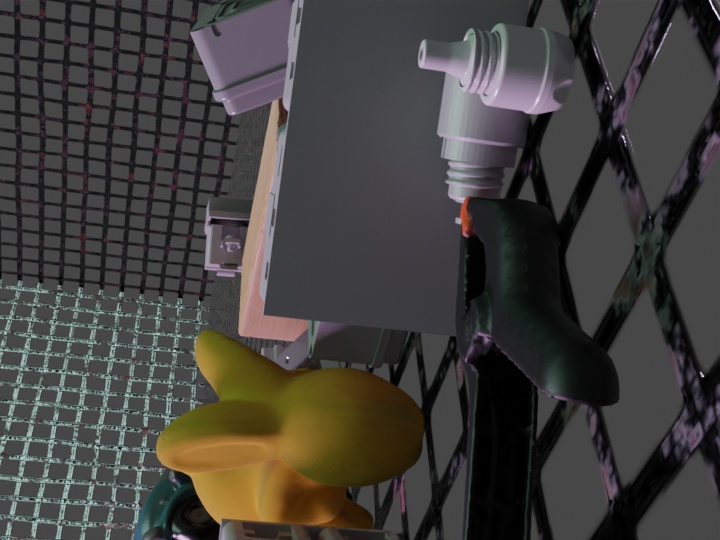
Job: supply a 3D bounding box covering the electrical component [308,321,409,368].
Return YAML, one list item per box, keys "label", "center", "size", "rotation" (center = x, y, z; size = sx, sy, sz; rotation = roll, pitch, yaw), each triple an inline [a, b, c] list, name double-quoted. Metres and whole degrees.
- label: "electrical component"
  center: [0.000, 0.000, 0.700]
  size: [0.113, 0.057, 0.078]
  rotation: [-95, 16, -50]

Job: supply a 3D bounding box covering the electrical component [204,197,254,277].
- label: "electrical component"
  center: [-0.076, -0.025, 0.957]
  size: [0.079, 0.121, 0.063]
  rotation: [146, 128, -77]

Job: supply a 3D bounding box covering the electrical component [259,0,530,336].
- label: "electrical component"
  center: [0.014, -0.068, 0.531]
  size: [0.060, 0.105, 0.186]
  rotation: [-144, 61, -79]

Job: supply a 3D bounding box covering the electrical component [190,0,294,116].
- label: "electrical component"
  center: [-0.061, -0.151, 0.708]
  size: [0.113, 0.078, 0.057]
  rotation: [-92, -18, -67]

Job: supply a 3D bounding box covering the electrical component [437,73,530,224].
- label: "electrical component"
  center: [0.055, -0.059, 0.485]
  size: [0.040, 0.040, 0.078]
  rotation: [-133, 50, -77]

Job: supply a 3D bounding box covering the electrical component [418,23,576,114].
- label: "electrical component"
  center: [0.055, -0.084, 0.439]
  size: [0.035, 0.061, 0.035]
  rotation: [-173, 90, -80]

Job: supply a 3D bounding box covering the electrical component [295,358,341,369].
- label: "electrical component"
  center: [-0.040, 0.095, 0.902]
  size: [0.062, 0.043, 0.043]
  rotation: [107, 166, -49]

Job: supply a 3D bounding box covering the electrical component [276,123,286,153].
- label: "electrical component"
  center: [-0.004, -0.067, 0.652]
  size: [0.048, 0.100, 0.099]
  rotation: [52, -159, -36]

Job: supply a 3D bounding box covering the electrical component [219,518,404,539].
- label: "electrical component"
  center: [-0.033, 0.239, 0.587]
  size: [0.060, 0.105, 0.186]
  rotation: [-172, 89, -80]

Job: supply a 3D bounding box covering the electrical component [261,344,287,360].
- label: "electrical component"
  center: [-0.069, 0.134, 0.996]
  size: [0.078, 0.057, 0.113]
  rotation: [-99, 19, -57]
